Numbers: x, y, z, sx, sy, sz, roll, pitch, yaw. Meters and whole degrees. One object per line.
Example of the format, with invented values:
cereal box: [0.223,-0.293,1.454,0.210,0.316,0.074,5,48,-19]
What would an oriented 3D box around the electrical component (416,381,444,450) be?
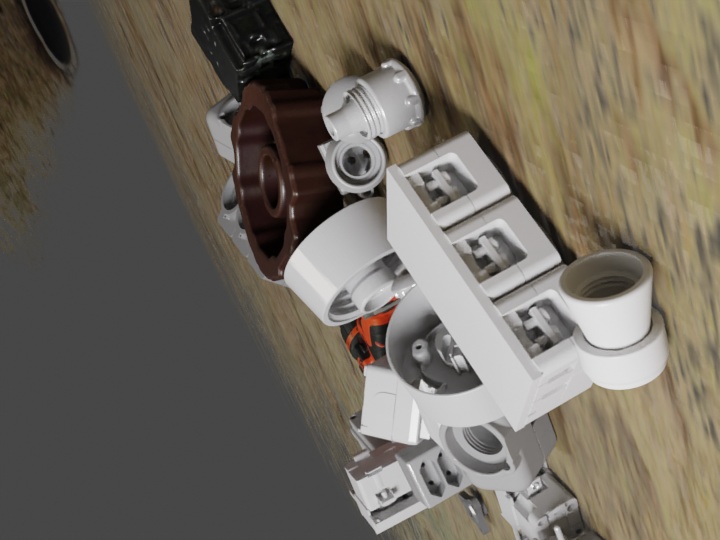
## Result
electrical component: [0.079,0.101,0.856,0.096,0.062,0.061,67,168,-23]

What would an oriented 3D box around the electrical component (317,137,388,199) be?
electrical component: [-0.005,-0.085,0.837,0.066,0.048,0.055,64,176,-10]

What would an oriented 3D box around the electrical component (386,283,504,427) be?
electrical component: [0.069,0.050,0.702,0.099,0.099,0.064,45,166,56]

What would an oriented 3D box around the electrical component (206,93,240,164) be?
electrical component: [-0.107,-0.139,1.085,0.095,0.054,0.059,31,152,33]

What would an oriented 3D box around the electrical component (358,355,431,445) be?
electrical component: [0.046,0.107,0.936,0.096,0.061,0.061,-20,-63,-66]

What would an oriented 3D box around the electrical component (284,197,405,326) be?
electrical component: [0.000,0.000,0.868,0.060,0.108,0.108,52,166,20]

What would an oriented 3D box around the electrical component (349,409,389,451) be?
electrical component: [0.045,0.182,1.154,0.057,0.078,0.113,64,169,-23]

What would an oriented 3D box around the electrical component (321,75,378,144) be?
electrical component: [-0.006,-0.115,0.778,0.048,0.048,0.062,64,176,-8]

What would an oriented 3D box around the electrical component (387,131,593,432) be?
electrical component: [0.080,0.005,0.628,0.150,0.062,0.089,57,168,23]

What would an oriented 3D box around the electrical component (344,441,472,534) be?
electrical component: [0.052,0.190,1.029,0.063,0.121,0.079,69,167,-19]

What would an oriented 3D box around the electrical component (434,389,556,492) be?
electrical component: [0.094,0.108,0.763,0.054,0.059,0.095,-4,119,39]

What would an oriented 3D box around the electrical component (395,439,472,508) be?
electrical component: [0.075,0.164,0.962,0.047,0.083,0.076,64,168,-10]

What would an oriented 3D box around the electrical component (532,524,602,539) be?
electrical component: [0.146,0.219,0.781,0.075,0.083,0.047,67,167,-21]

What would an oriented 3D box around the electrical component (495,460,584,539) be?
electrical component: [0.139,0.183,0.836,0.064,0.042,0.081,41,157,53]

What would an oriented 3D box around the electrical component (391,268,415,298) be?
electrical component: [0.057,0.023,0.821,0.062,0.048,0.048,58,170,-11]

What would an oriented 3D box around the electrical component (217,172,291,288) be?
electrical component: [-0.088,-0.054,1.116,0.062,0.089,0.150,20,-164,-34]

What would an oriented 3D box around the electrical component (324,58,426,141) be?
electrical component: [0.008,-0.104,0.692,0.048,0.062,0.048,58,168,20]

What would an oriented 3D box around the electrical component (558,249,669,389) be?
electrical component: [0.124,0.024,0.523,0.045,0.045,0.055,44,159,57]
